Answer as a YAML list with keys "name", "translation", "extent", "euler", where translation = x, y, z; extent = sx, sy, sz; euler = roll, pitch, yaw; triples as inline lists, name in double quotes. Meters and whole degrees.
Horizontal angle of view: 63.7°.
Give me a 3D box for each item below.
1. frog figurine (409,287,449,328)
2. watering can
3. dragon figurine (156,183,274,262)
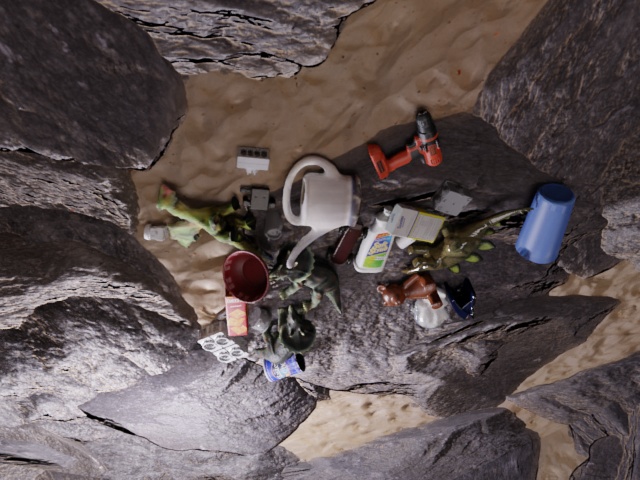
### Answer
- name: "frog figurine"
  translation: [0.412, 0.246, 1.865]
  extent: [0.137, 0.125, 0.156]
  euler: [30, 139, -9]
- name: "watering can"
  translation: [0.004, -0.074, 1.468]
  extent: [0.224, 0.106, 0.341]
  euler: [1, 115, -7]
- name: "dragon figurine"
  translation: [-0.327, -0.026, 1.519]
  extent: [0.242, 0.125, 0.402]
  euler: [-7, 142, 24]
